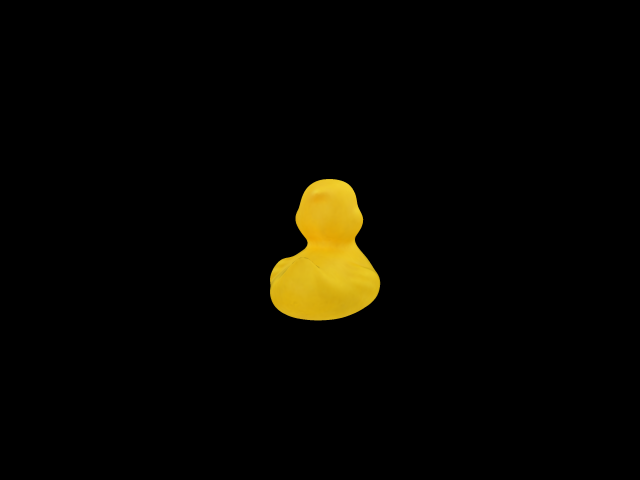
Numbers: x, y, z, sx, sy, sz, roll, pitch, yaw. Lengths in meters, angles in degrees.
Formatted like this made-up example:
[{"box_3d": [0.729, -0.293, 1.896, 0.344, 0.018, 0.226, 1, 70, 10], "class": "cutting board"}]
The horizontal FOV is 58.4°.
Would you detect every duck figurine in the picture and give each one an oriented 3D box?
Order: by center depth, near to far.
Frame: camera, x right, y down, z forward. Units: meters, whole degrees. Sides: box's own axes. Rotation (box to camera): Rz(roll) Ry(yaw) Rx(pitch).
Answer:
[{"box_3d": [0.004, 0.001, 0.400, 0.077, 0.086, 0.105, 6, 17, 19], "class": "duck figurine"}]
